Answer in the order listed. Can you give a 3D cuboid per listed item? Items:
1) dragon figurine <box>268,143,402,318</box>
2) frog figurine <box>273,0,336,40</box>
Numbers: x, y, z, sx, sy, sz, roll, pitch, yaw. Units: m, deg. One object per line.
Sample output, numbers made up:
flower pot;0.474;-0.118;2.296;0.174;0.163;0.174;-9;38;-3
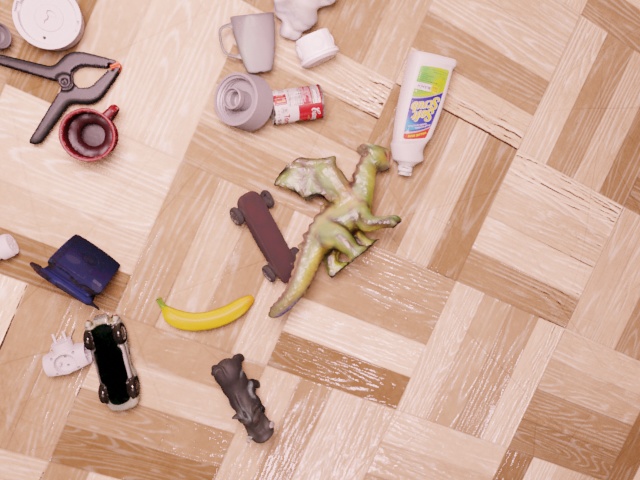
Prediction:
dragon figurine;0.003;-0.053;1.048;0.413;0.121;0.243;-36;89;-12
frog figurine;-0.031;-0.471;0.990;0.138;0.125;0.155;-8;138;-20
